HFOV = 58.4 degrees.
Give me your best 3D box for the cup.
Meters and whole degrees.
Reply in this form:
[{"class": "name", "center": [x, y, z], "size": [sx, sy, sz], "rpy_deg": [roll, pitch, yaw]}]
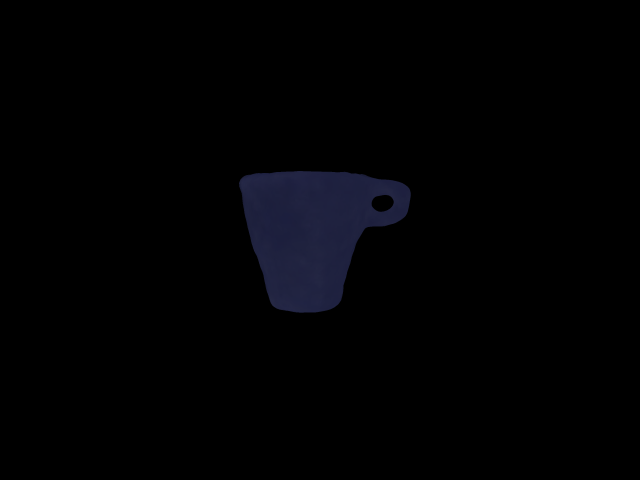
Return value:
[{"class": "cup", "center": [0.004, 0.001, 0.400], "size": [0.117, 0.095, 0.092], "rpy_deg": [0, 4, 2]}]
